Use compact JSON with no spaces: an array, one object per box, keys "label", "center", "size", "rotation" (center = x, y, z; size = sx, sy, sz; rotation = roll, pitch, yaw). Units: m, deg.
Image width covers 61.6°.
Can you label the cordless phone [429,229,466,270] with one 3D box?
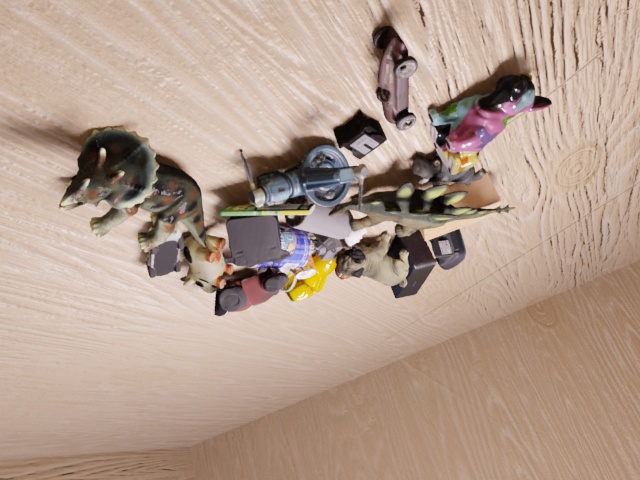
[{"label":"cordless phone","center":[0.367,0.029,1.570],"size":[0.089,0.146,0.184],"rotation":[-13,152,6]}]

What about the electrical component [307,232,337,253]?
[{"label":"electrical component","center":[-0.003,-0.004,1.351],"size":[0.045,0.078,0.102],"rotation":[-41,155,-2]}]

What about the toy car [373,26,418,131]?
[{"label":"toy car","center":[0.121,-0.262,0.893],"size":[0.053,0.089,0.202],"rotation":[-23,156,-1]}]

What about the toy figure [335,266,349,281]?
[{"label":"toy figure","center":[0.071,0.080,1.542],"size":[0.058,0.064,0.154],"rotation":[-23,173,-3]}]

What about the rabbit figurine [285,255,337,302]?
[{"label":"rabbit figurine","center":[-0.023,0.098,1.491],"size":[0.173,0.122,0.162],"rotation":[-36,158,-8]}]

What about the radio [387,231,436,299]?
[{"label":"radio","center":[0.260,0.072,1.601],"size":[0.073,0.131,0.229],"rotation":[-12,153,-15]}]

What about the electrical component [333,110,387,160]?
[{"label":"electrical component","center":[0.089,-0.197,1.051],"size":[0.075,0.048,0.119],"rotation":[-31,150,25]}]

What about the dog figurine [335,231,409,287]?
[{"label":"dog figurine","center":[0.145,0.083,1.460],"size":[0.190,0.172,0.121],"rotation":[-31,159,-47]}]

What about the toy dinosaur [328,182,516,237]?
[{"label":"toy dinosaur","center":[0.237,-0.069,1.256],"size":[0.471,0.105,0.199],"rotation":[-3,175,-27]}]

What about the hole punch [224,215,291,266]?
[{"label":"hole punch","center":[-0.140,-0.009,1.161],"size":[0.142,0.092,0.115],"rotation":[-7,109,-3]}]

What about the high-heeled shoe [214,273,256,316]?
[{"label":"high-heeled shoe","center":[-0.191,0.146,1.396],"size":[0.145,0.086,0.249],"rotation":[4,-163,-1]}]

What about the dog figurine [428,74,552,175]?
[{"label":"dog figurine","center":[0.339,-0.239,1.073],"size":[0.219,0.108,0.191],"rotation":[-25,153,6]}]

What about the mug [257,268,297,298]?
[{"label":"mug","center":[-0.114,0.098,1.386],"size":[0.107,0.110,0.081],"rotation":[-66,166,13]}]

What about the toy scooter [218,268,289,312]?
[{"label":"toy scooter","center":[-0.151,0.111,1.289],"size":[0.184,0.075,0.135],"rotation":[-21,-173,15]}]

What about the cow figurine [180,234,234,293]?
[{"label":"cow figurine","center":[-0.272,0.060,1.253],"size":[0.127,0.085,0.194],"rotation":[19,145,17]}]

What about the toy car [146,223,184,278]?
[{"label":"toy car","center":[-0.346,0.027,1.191],"size":[0.073,0.056,0.201],"rotation":[-13,156,-25]}]

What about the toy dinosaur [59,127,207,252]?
[{"label":"toy dinosaur","center":[-0.292,-0.079,0.960],"size":[0.192,0.131,0.404],"rotation":[-31,158,24]}]

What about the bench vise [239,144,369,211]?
[{"label":"bench vise","center":[-0.013,-0.115,1.010],"size":[0.223,0.128,0.241],"rotation":[-9,-173,-36]}]

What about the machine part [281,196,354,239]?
[{"label":"machine part","center":[0.001,-0.052,1.244],"size":[0.079,0.079,0.243],"rotation":[-35,149,30]}]

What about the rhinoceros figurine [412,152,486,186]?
[{"label":"rhinoceros figurine","center":[0.293,-0.166,1.232],"size":[0.190,0.073,0.112],"rotation":[1,159,-38]}]
